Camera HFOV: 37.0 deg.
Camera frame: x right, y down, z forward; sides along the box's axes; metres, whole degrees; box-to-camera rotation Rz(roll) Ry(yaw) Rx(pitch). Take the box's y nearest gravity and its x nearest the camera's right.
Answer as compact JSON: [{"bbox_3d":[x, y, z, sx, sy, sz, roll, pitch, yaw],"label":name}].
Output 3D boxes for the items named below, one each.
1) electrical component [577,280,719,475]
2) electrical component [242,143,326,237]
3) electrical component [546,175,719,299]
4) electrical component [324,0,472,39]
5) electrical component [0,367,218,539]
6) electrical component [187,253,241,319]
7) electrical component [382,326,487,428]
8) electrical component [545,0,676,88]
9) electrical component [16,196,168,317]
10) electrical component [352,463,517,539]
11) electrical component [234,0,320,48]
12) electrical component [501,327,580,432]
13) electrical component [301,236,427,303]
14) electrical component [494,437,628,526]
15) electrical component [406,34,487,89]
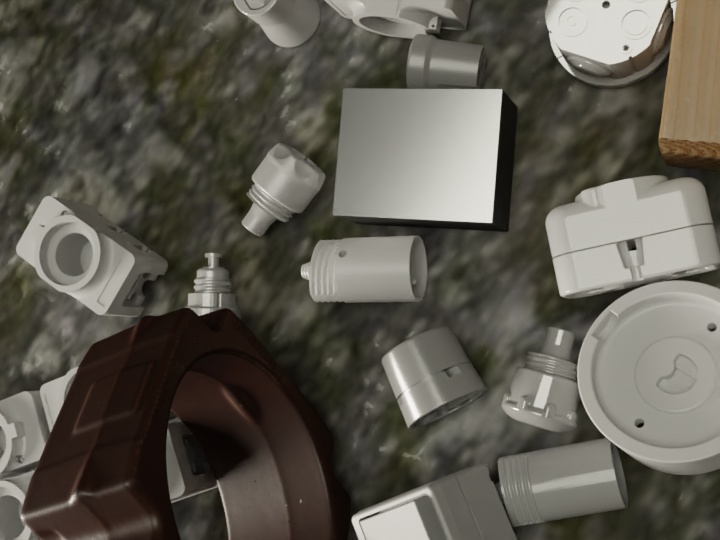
[{"bbox_3d":[0.187,0.067,0.629,0.108,0.060,0.108,-10,62,20],"label":"electrical component"},{"bbox_3d":[-0.056,-0.052,0.736,0.043,0.043,0.062,40,100,17],"label":"electrical component"},{"bbox_3d":[0.164,-0.021,0.652,0.095,0.054,0.059,-13,82,18],"label":"electrical component"},{"bbox_3d":[0.027,-0.188,0.714,0.089,0.050,0.055,10,89,19],"label":"electrical component"},{"bbox_3d":[-0.204,0.132,0.761,0.186,0.060,0.105,-22,79,18],"label":"electrical component"},{"bbox_3d":[-0.103,0.028,0.747,0.040,0.040,0.078,-1,86,19],"label":"electrical component"},{"bbox_3d":[0.046,0.068,0.686,0.055,0.055,0.047,-30,73,15],"label":"electrical component"},{"bbox_3d":[0.155,-0.157,0.667,0.080,0.051,0.080,-2,85,19],"label":"electrical component"},{"bbox_3d":[-0.195,-0.009,0.774,0.089,0.056,0.050,33,97,18],"label":"electrical component"},{"bbox_3d":[0.040,0.166,0.664,0.096,0.061,0.061,-33,74,44],"label":"electrical component"},{"bbox_3d":[-0.059,-0.182,0.735,0.044,0.065,0.044,-2,85,19],"label":"electrical component"},{"bbox_3d":[0.117,0.067,0.667,0.048,0.048,0.062,14,83,20],"label":"electrical component"},{"bbox_3d":[0.000,0.000,0.712,0.081,0.043,0.043,-1,85,19],"label":"electrical component"},{"bbox_3d":[0.119,0.131,0.661,0.081,0.043,0.043,-14,81,18],"label":"electrical component"},{"bbox_3d":[0.057,-0.132,0.706,0.046,0.040,0.040,9,89,14],"label":"electrical component"}]
